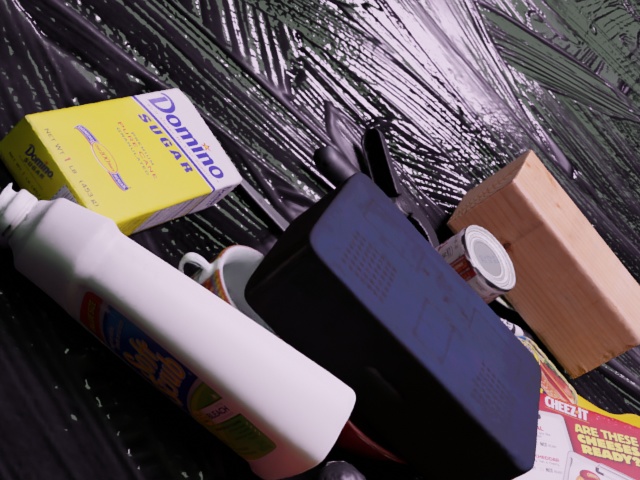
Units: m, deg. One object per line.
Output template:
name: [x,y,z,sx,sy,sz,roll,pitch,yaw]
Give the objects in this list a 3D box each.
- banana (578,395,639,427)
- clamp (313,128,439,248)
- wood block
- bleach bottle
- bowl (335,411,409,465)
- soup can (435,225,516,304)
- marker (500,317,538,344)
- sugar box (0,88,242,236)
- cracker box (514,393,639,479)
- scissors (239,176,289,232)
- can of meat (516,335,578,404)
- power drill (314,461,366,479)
banana: [0.278,0.178,1.080,0.197,0.037,0.069,30,41,-33]
clamp: [0.068,-0.034,1.016,0.171,0.039,0.120,55,37,-6]
wood block: [0.235,0.025,1.083,0.206,0.091,0.090,50,32,-6]
bleach bottle: [-0.101,0.054,0.674,0.250,0.103,0.068,38,61,-11]
bowl: [0.029,0.106,0.813,0.162,0.055,0.162,33,37,-29]
soup can: [0.112,0.041,0.939,0.068,0.102,0.068,32,38,-29]
marker: [0.175,0.085,1.056,0.121,0.020,0.020,26,41,-36]
sugar box: [-0.137,-0.054,0.765,0.093,0.048,0.175,55,33,4]
cracker box: [0.181,0.221,0.834,0.164,0.072,0.213,20,37,-2]
scissors: [-0.006,0.001,0.908,0.202,0.016,0.096,55,30,3]
can of meat: [0.190,0.147,0.980,0.102,0.058,0.083,50,29,-6]
power drill: [-0.016,0.217,0.644,0.187,0.057,0.184,17,47,-43]
